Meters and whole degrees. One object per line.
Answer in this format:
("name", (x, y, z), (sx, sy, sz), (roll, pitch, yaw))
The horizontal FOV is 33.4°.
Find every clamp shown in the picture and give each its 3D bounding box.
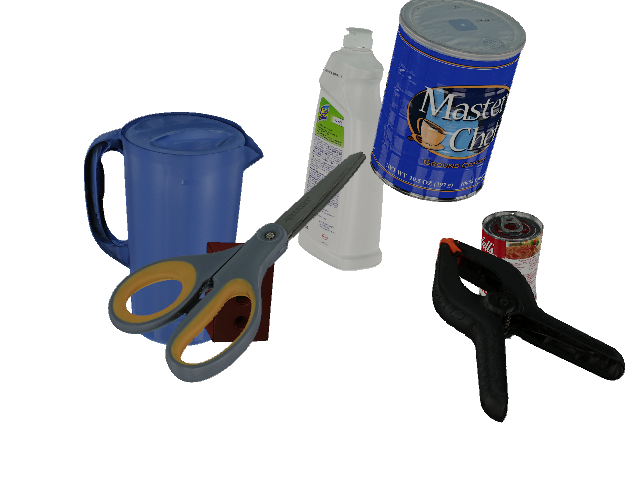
("clamp", (0.148, 0.060, 0.812), (0.120, 0.039, 0.171), (-4, 45, -22))

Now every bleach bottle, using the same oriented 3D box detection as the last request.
("bleach bottle", (0.032, -0.101, 1.156), (0.067, 0.251, 0.103), (-9, 25, -36))

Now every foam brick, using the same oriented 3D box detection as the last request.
("foam brick", (-0.074, 0.045, 0.948), (0.053, 0.078, 0.051), (0, 15, -16))

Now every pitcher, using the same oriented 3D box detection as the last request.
("pitcher", (-0.163, -0.012, 1.170), (0.149, 0.243, 0.144), (25, 31, 36))

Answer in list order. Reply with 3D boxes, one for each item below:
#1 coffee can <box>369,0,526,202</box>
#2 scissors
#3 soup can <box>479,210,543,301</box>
("coffee can", (0.104, -0.118, 0.892), (0.102, 0.140, 0.103), (7, 36, -5))
("scissors", (-0.050, 0.002, 0.628), (0.096, 0.016, 0.201), (12, 45, 17))
("soup can", (0.217, 0.026, 1.218), (0.068, 0.102, 0.068), (-2, 29, 1))
